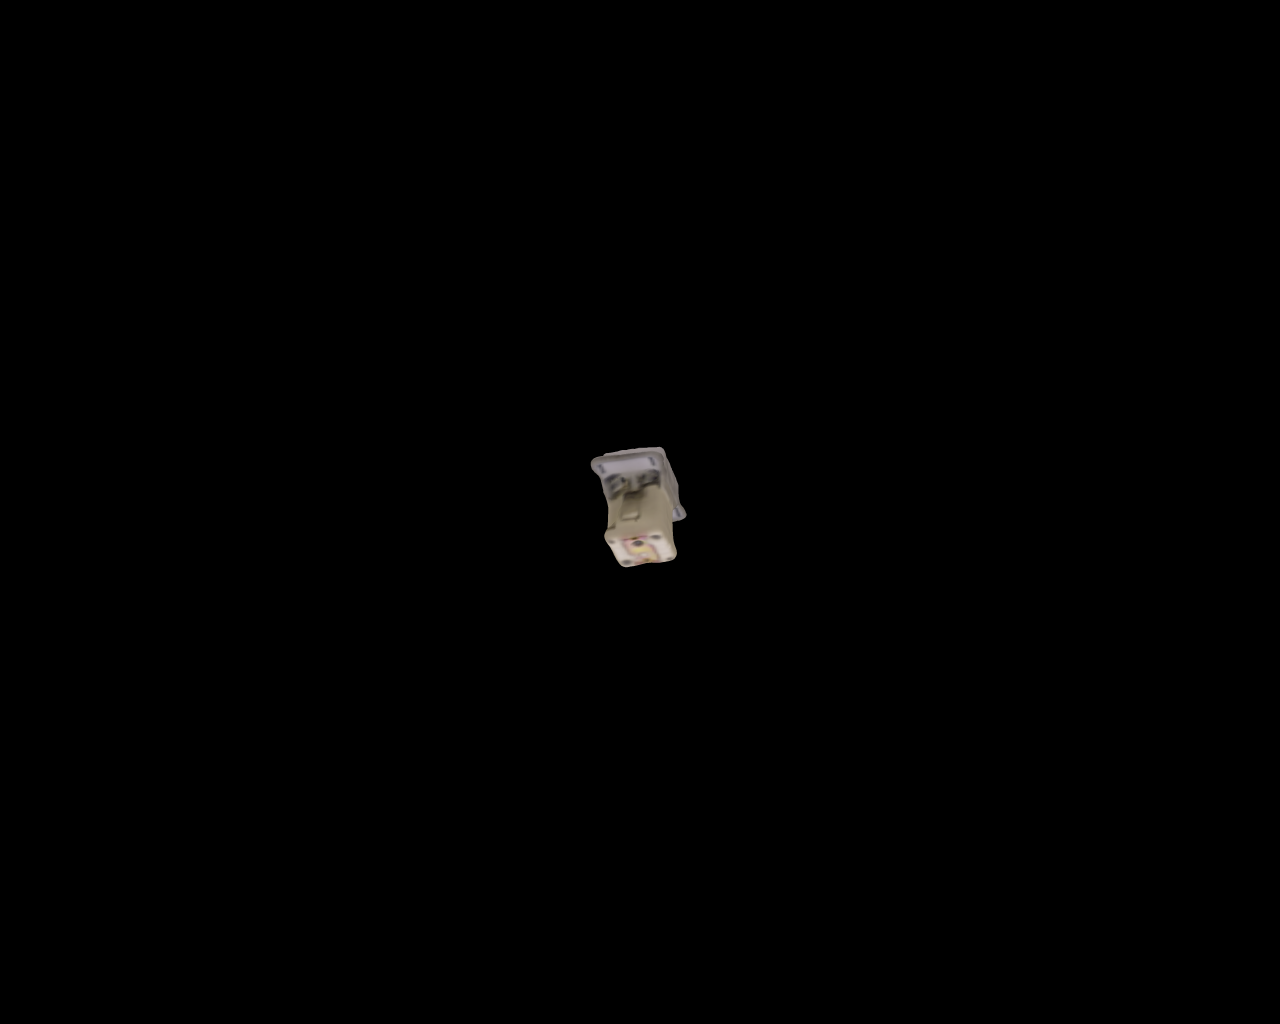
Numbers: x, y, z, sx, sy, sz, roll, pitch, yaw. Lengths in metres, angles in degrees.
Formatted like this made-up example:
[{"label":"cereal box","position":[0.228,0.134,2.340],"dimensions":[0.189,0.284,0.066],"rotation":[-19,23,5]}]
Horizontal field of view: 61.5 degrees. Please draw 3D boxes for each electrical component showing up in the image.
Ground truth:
[{"label":"electrical component","position":[0.001,-0.003,0.650],"dimensions":[0.042,0.064,0.081],"rotation":[-8,-31,13]}]
